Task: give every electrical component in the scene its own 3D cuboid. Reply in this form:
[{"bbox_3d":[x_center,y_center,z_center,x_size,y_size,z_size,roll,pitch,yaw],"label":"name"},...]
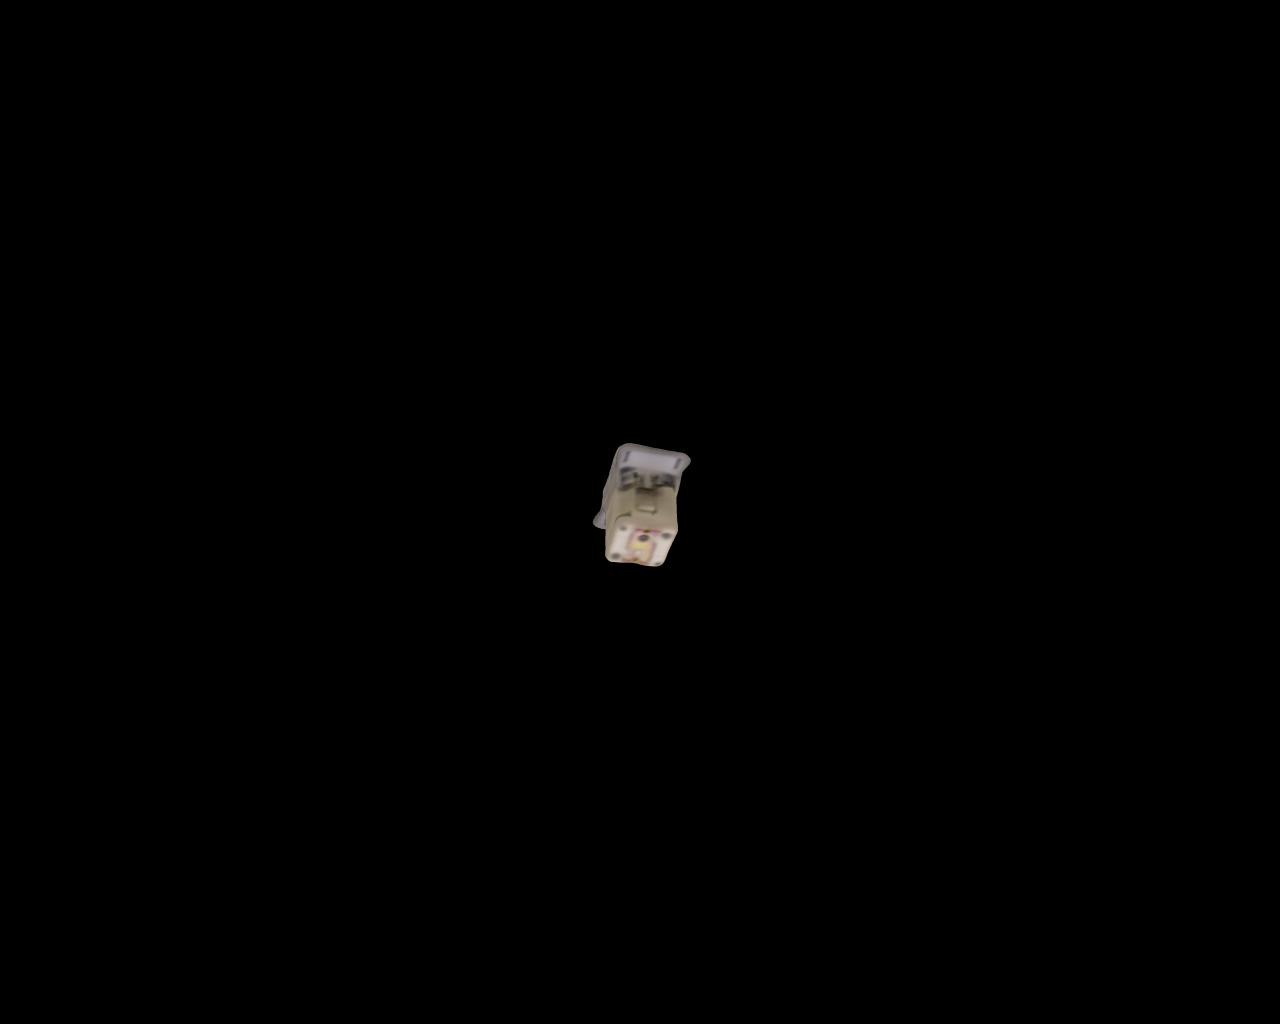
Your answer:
[{"bbox_3d":[0.001,-0.003,0.650,0.042,0.064,0.080,8,-39,-10],"label":"electrical component"}]
